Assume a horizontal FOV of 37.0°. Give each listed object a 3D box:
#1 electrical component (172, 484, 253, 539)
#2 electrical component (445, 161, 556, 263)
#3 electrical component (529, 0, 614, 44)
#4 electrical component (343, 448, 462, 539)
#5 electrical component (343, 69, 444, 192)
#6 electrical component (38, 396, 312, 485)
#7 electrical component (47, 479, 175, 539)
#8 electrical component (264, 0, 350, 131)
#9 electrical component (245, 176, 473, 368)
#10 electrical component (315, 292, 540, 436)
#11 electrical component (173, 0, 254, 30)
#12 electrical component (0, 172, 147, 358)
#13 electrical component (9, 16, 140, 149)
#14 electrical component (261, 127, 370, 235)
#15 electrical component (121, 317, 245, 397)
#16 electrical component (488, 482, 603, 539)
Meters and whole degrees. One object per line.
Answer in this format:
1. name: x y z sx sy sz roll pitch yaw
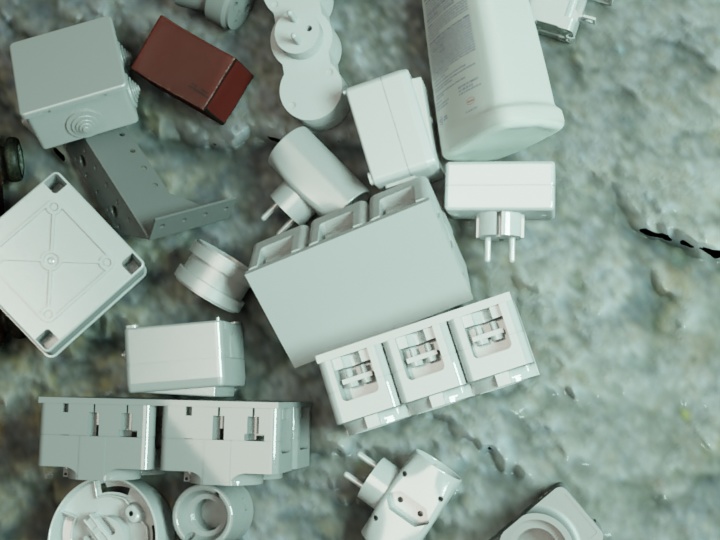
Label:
1. electrical component: -0.118 0.193 0.855 0.055 0.047 0.055 -1 83 11
2. electrical component: 0.110 -0.043 0.838 0.083 0.047 0.075 1 84 11
3. electrical component: 0.157 -0.216 0.852 0.081 0.042 0.063 19 89 13
4. electrical component: 0.025 0.172 0.832 0.079 0.043 0.077 33 91 12
5. electrical component: 0.033 -0.102 0.852 0.061 0.062 0.096 -18 81 9
6. electrical component: -0.141 0.131 0.837 0.186 0.105 0.060 0 84 11
7. electrical component: -0.199 0.214 0.860 0.099 0.064 0.099 -1 83 11
8. electrical component: -0.047 -0.187 0.872 0.052 0.074 0.138 -11 82 10
9. electrical component: 0.000 0.000 0.832 0.150 0.061 0.089 -22 113 10
10. electrical component: 0.054 0.073 0.814 0.150 0.089 0.061 -19 80 8
11. electrical component: -0.123 -0.233 0.907 0.055 0.045 0.045 28 89 12
12. electrical component: -0.249 -0.004 0.874 0.109 0.056 0.108 -44 92 -14
13. electrical component: -0.237 -0.155 0.896 0.100 0.048 0.099 -17 55 -4
14. electrical component: -0.046 -0.062 0.872 0.079 0.044 0.077 -45 78 3
15. electrical component: -0.146 0.074 0.867 0.096 0.062 0.061 -5 83 10
16. electrical component: 0.132 0.205 0.801 0.089 0.056 0.050 -41 78 4
